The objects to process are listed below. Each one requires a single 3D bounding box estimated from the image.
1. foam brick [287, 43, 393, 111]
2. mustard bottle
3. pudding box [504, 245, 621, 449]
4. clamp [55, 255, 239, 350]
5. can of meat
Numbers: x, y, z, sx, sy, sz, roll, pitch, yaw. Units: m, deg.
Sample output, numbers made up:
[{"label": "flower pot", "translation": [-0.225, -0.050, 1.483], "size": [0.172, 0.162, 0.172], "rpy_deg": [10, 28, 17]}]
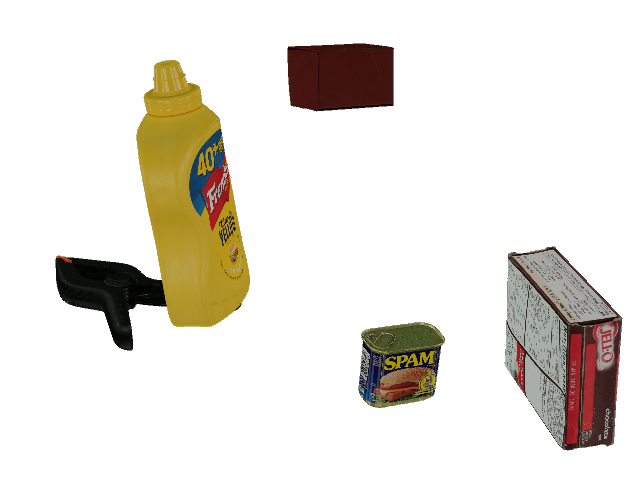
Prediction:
[{"label": "foam brick", "translation": [0.018, -0.140, 0.913], "size": [0.078, 0.051, 0.053], "rpy_deg": [-8, 17, -28]}, {"label": "mustard bottle", "translation": [-0.097, -0.039, 0.792], "size": [0.058, 0.191, 0.096], "rpy_deg": [0, 25, 17]}, {"label": "pudding box", "translation": [0.154, 0.066, 0.687], "size": [0.039, 0.090, 0.113], "rpy_deg": [-6, 23, -10]}, {"label": "clamp", "translation": [-0.210, 0.058, 1.106], "size": [0.210, 0.036, 0.164], "rpy_deg": [15, 20, 29]}, {"label": "can of meat", "translation": [0.099, 0.156, 1.332], "size": [0.102, 0.084, 0.057], "rpy_deg": [-6, 27, -21]}]
